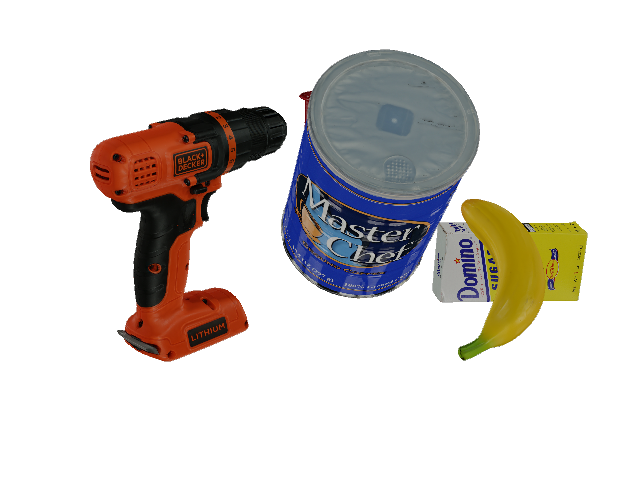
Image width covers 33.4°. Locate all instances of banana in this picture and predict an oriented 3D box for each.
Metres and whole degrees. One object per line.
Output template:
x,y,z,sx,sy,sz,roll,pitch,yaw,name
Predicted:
0.150,0.022,0.882,0.070,0.037,0.197,0,37,9,banana

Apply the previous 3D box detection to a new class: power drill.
-0.098,-0.010,0.857,0.184,0.188,0.057,-19,27,-42,power drill

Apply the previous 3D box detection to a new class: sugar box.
0.228,0.026,1.293,0.176,0.093,0.048,-2,21,-9,sugar box

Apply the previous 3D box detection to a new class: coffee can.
0.033,-0.038,0.682,0.102,0.103,0.140,0,-28,-10,coffee can

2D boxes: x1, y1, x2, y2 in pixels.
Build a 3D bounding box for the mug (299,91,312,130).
0.038,-0.094,0.993,0.117,0.081,0.093,0,15,-2,mug
